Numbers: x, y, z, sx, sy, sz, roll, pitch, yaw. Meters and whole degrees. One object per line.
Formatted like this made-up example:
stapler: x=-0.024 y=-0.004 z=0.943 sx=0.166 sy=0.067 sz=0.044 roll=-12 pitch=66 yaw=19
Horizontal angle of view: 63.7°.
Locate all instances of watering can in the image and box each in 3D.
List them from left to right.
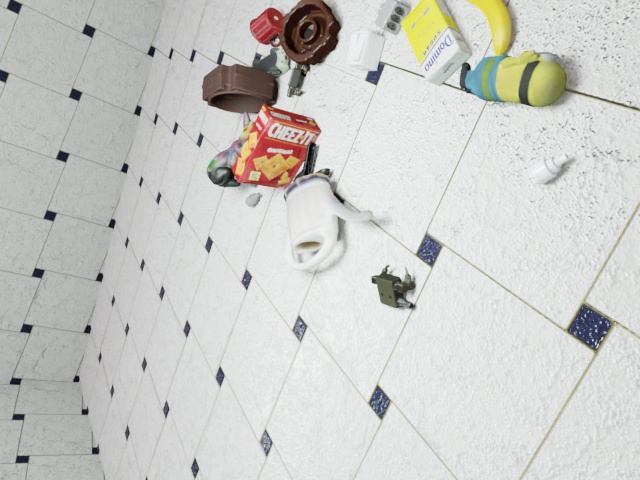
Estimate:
watering can: x=0.004 y=-0.062 z=1.229 sx=0.342 sy=0.104 sz=0.229 roll=-36 pitch=53 yaw=46
